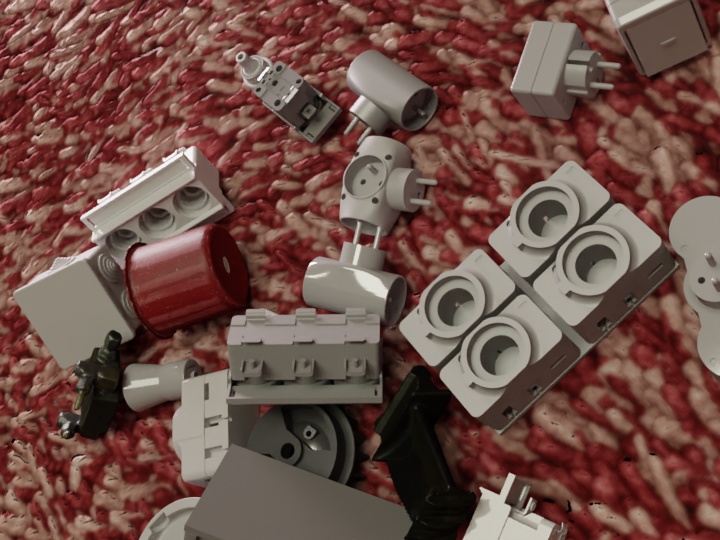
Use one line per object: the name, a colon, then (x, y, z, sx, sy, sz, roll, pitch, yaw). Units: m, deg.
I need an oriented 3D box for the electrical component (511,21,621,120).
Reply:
electrical component: (0.174, -0.161, 0.878, 0.077, 0.047, 0.065, 13, 77, 32)

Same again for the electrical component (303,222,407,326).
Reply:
electrical component: (0.000, 0.000, 0.900, 0.077, 0.044, 0.079, 13, 90, 24)

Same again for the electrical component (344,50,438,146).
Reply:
electrical component: (0.017, -0.146, 0.961, 0.079, 0.044, 0.077, -51, 55, 2)

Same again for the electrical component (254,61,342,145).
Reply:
electrical component: (-0.061, -0.157, 0.997, 0.081, 0.064, 0.042, 40, 93, 34)

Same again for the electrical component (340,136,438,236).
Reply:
electrical component: (0.029, -0.070, 0.923, 0.079, 0.044, 0.077, 9, 75, 31)

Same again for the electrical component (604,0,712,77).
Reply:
electrical component: (0.229, -0.201, 0.833, 0.062, 0.096, 0.061, -23, 62, 19)

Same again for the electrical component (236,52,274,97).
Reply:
electrical component: (-0.098, -0.189, 1.032, 0.035, 0.061, 0.035, -11, 65, 25)

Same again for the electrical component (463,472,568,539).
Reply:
electrical component: (0.111, 0.192, 0.772, 0.064, 0.042, 0.081, 20, 81, 30)

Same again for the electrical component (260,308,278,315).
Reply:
electrical component: (-0.078, 0.067, 0.927, 0.045, 0.045, 0.055, 21, 82, 34)

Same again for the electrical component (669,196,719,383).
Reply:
electrical component: (0.252, 0.010, 0.748, 0.052, 0.074, 0.138, -18, 63, 22)

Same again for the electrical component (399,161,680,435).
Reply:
electrical component: (0.132, 0.019, 0.819, 0.186, 0.060, 0.105, -45, 56, 6)

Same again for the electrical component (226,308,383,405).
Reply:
electrical component: (-0.043, 0.069, 0.860, 0.121, 0.063, 0.078, -1, 32, 2)

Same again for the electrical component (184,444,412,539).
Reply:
electrical component: (-0.046, 0.203, 0.792, 0.150, 0.061, 0.089, 19, 36, 7)

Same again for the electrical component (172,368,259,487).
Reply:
electrical component: (-0.123, 0.137, 0.919, 0.056, 0.050, 0.089, -15, 63, 23)

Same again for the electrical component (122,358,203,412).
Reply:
electrical component: (-0.175, 0.101, 0.970, 0.065, 0.044, 0.044, -11, 65, 20)

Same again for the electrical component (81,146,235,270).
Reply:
electrical component: (-0.193, -0.062, 1.031, 0.121, 0.078, 0.063, -30, 37, 16)

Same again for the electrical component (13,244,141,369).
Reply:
electrical component: (-0.261, 0.033, 1.015, 0.100, 0.099, 0.048, -24, 16, 20)

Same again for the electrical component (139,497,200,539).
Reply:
electrical component: (-0.123, 0.243, 0.870, 0.108, 0.060, 0.108, -11, 65, 25)
